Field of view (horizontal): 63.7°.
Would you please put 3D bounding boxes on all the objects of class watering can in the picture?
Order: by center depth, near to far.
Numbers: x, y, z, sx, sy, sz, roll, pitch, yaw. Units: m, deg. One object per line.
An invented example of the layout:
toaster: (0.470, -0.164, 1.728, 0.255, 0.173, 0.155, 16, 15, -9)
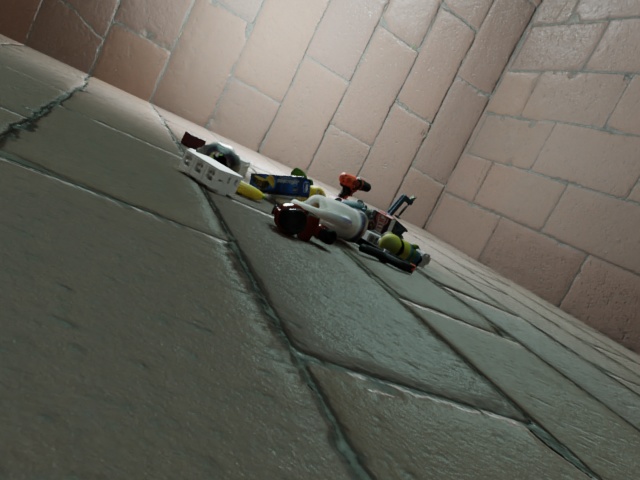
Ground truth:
watering can: (0.005, -0.077, 1.536, 0.223, 0.104, 0.350, 19, 3, -25)

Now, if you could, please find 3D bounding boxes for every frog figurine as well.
frog figurine: (-0.311, -0.249, 1.572, 0.137, 0.120, 0.162, 5, 25, -12)
